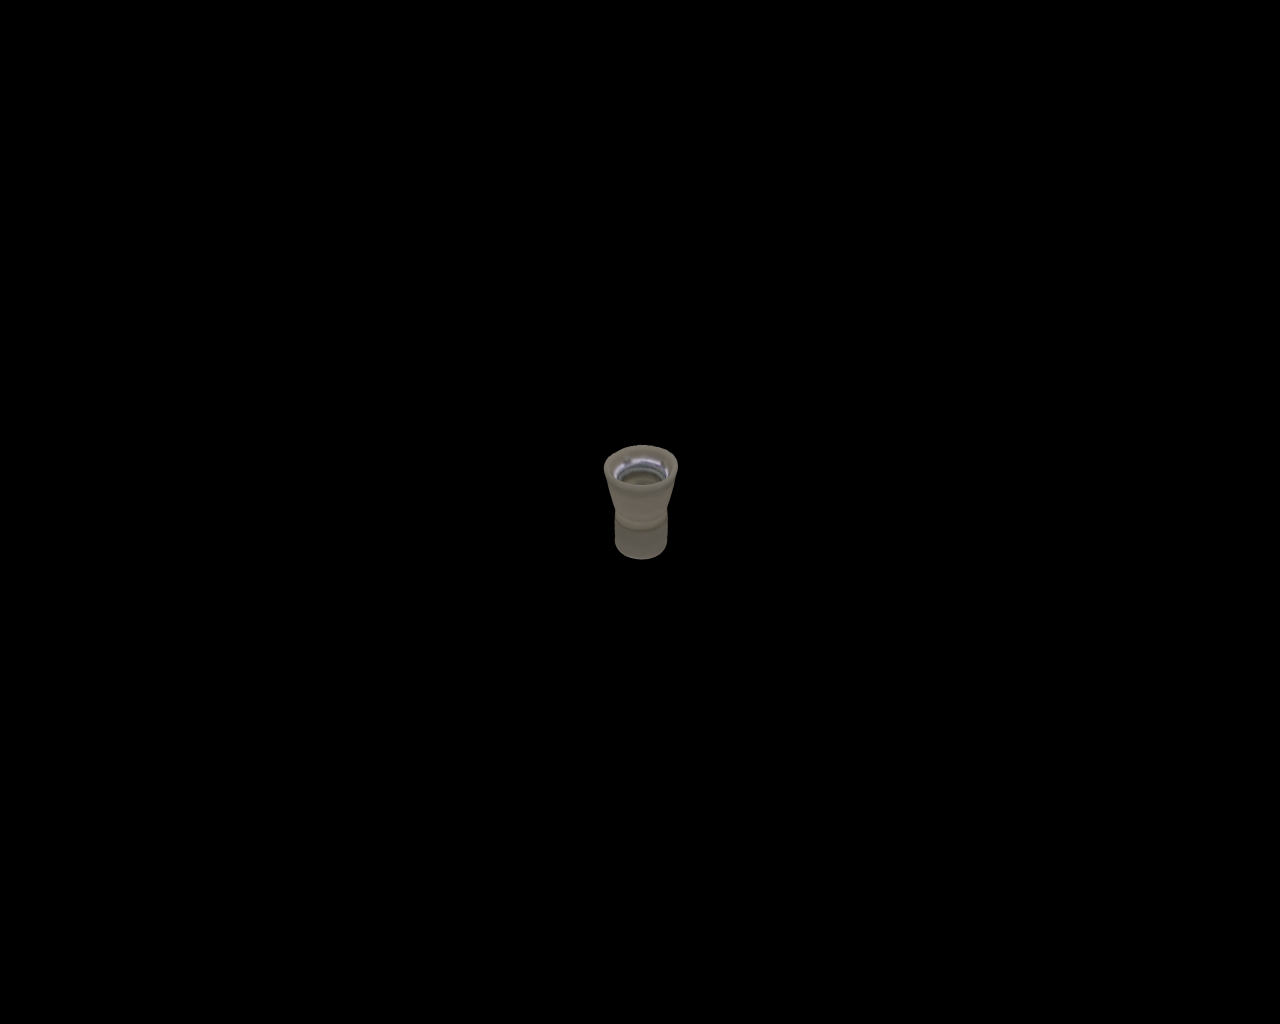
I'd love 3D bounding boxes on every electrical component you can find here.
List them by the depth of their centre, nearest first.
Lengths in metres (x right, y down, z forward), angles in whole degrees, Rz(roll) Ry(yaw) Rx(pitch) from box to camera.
[{"bbox_3d":[0.001,-0.003,0.650,0.044,0.065,0.044,0,38,0],"label":"electrical component"}]
